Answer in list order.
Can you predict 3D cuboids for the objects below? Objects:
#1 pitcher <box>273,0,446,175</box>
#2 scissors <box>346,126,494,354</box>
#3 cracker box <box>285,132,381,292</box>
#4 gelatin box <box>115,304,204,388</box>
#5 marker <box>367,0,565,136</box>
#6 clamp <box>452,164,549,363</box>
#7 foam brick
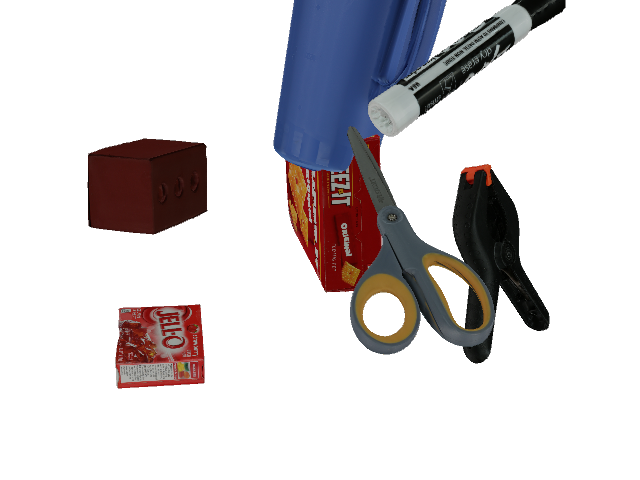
[{"bbox_3d":[0.034,-0.189,1.056,0.145,0.243,0.149,12,18,-1],"label":"pitcher"},{"bbox_3d":[0.034,0.001,0.697,0.096,0.016,0.202,-25,52,-18],"label":"scissors"},{"bbox_3d":[0.011,-0.057,1.170,0.072,0.164,0.214,-6,20,-9],"label":"cracker box"},{"bbox_3d":[-0.137,0.089,0.916,0.073,0.030,0.089,-2,29,-7],"label":"gelatin box"},{"bbox_3d":[0.071,-0.087,0.494,0.121,0.020,0.020,-38,16,-22],"label":"marker"},{"bbox_3d":[0.148,0.022,0.944,0.039,0.171,0.120,-12,12,38],"label":"clamp"},{"bbox_3d":[-0.120,-0.040,0.745,0.051,0.053,0.078,8,17,21],"label":"foam brick"}]
